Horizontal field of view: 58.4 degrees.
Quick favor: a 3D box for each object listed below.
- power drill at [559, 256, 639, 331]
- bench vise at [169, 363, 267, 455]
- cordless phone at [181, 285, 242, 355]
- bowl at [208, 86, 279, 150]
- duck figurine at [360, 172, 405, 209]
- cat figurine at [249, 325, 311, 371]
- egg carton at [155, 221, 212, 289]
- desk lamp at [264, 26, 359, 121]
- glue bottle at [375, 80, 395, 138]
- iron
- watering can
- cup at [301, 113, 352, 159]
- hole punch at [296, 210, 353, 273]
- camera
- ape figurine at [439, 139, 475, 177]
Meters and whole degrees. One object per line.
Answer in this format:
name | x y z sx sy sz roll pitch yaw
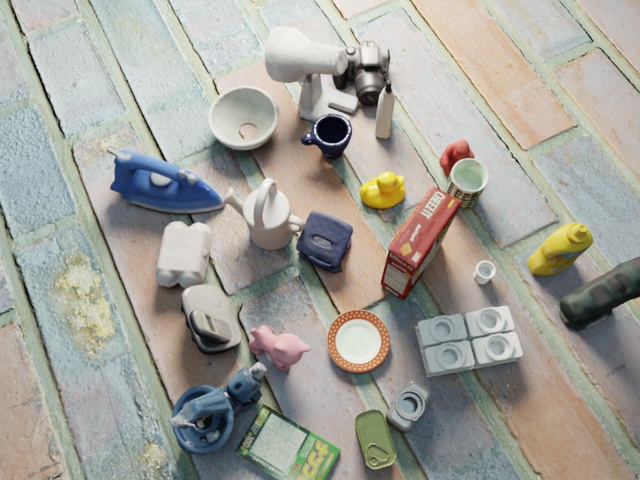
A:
power drill | 0.557 0.102 1.107 0.230 0.208 0.075 -26 69 -9
bench vise | -0.197 0.292 1.041 0.121 0.220 0.207 27 71 12
cordless phone | -0.225 0.143 1.120 0.094 0.185 0.147 -26 70 -9
bowl | -0.175 -0.273 1.347 0.167 0.075 0.167 0 68 1
duck figurine | 0.141 -0.119 1.272 0.104 0.086 0.077 -9 68 -2
cat figurine | -0.083 0.208 1.127 0.127 0.118 0.067 27 71 12
egg carton | -0.290 0.032 1.229 0.107 0.069 0.150 3 68 3
desk lamp | -0.015 -0.376 1.310 0.203 0.213 0.118 20 70 9
glue bottle | 0.150 -0.307 1.300 0.037 0.173 0.078 8 68 5
iron | -0.340 -0.138 1.260 0.258 0.141 0.119 14 69 7
watering can | -0.118 -0.059 1.195 0.173 0.194 0.101 -2 68 1
cup | 0.016 -0.224 1.312 0.118 0.095 0.091 -17 68 -5
hole punch | 0.011 0.004 1.222 0.108 0.091 0.101 23 70 10
camera | 0.101 -0.401 1.378 0.143 0.101 0.137 -3 68 0
ape figurine | 0.312 -0.194 1.295 0.077 0.092 0.076 6 68 4
